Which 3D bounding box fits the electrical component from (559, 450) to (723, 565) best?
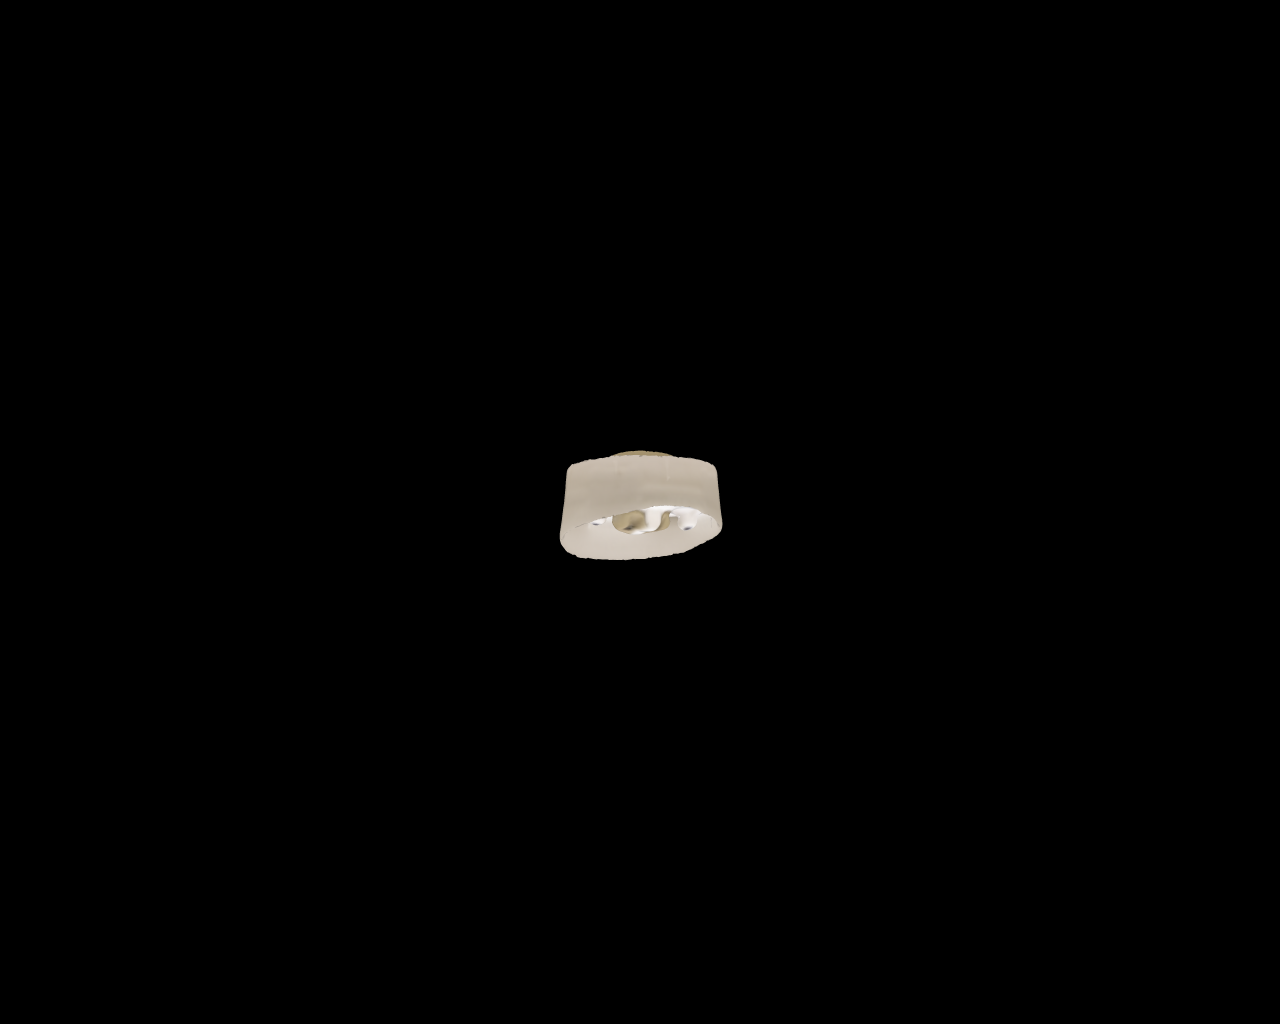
[{"bbox_3d":[0.001,-0.003,0.650,0.099,0.064,0.099,0,-7,0],"label":"electrical component"}]
